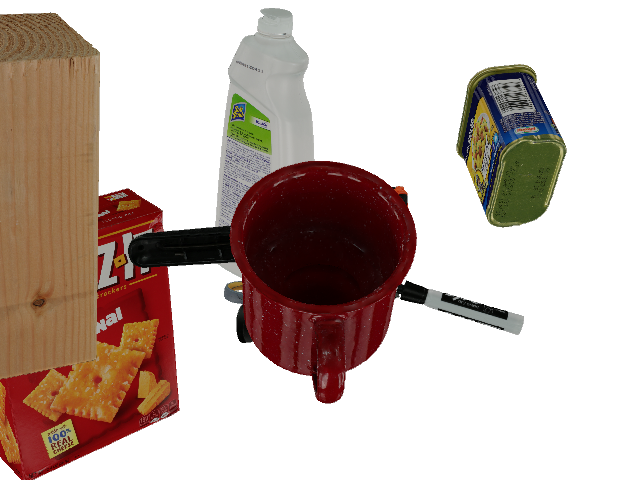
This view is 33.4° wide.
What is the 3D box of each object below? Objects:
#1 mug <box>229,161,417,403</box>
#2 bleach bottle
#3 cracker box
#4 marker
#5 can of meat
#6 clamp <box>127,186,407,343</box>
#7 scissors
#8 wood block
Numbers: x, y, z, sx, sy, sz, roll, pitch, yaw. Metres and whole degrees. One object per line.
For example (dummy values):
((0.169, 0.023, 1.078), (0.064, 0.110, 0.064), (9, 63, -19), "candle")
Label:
((0.001, 0.029, 0.555), (0.093, 0.117, 0.081), (-4, -34, -6), "mug")
((-0.044, -0.084, 0.982), (0.103, 0.251, 0.067), (23, 30, 31), "bleach bottle")
((-0.212, 0.081, 0.932), (0.163, 0.214, 0.072), (-21, 32, -35), "cracker box")
((0.130, 0.062, 1.001), (0.121, 0.020, 0.020), (17, 1, 3), "marker")
((0.151, -0.073, 0.847), (0.057, 0.084, 0.102), (-6, -40, -9), "can of meat")
((-0.026, 0.001, 0.782), (0.209, 0.036, 0.165), (-25, 34, -36), "clamp")
((-0.008, 0.072, 1.192), (0.201, 0.016, 0.096), (5, 24, -3), "scissors")
((-0.193, -0.026, 0.657), (0.090, 0.206, 0.090), (-9, 31, -29), "wood block")
